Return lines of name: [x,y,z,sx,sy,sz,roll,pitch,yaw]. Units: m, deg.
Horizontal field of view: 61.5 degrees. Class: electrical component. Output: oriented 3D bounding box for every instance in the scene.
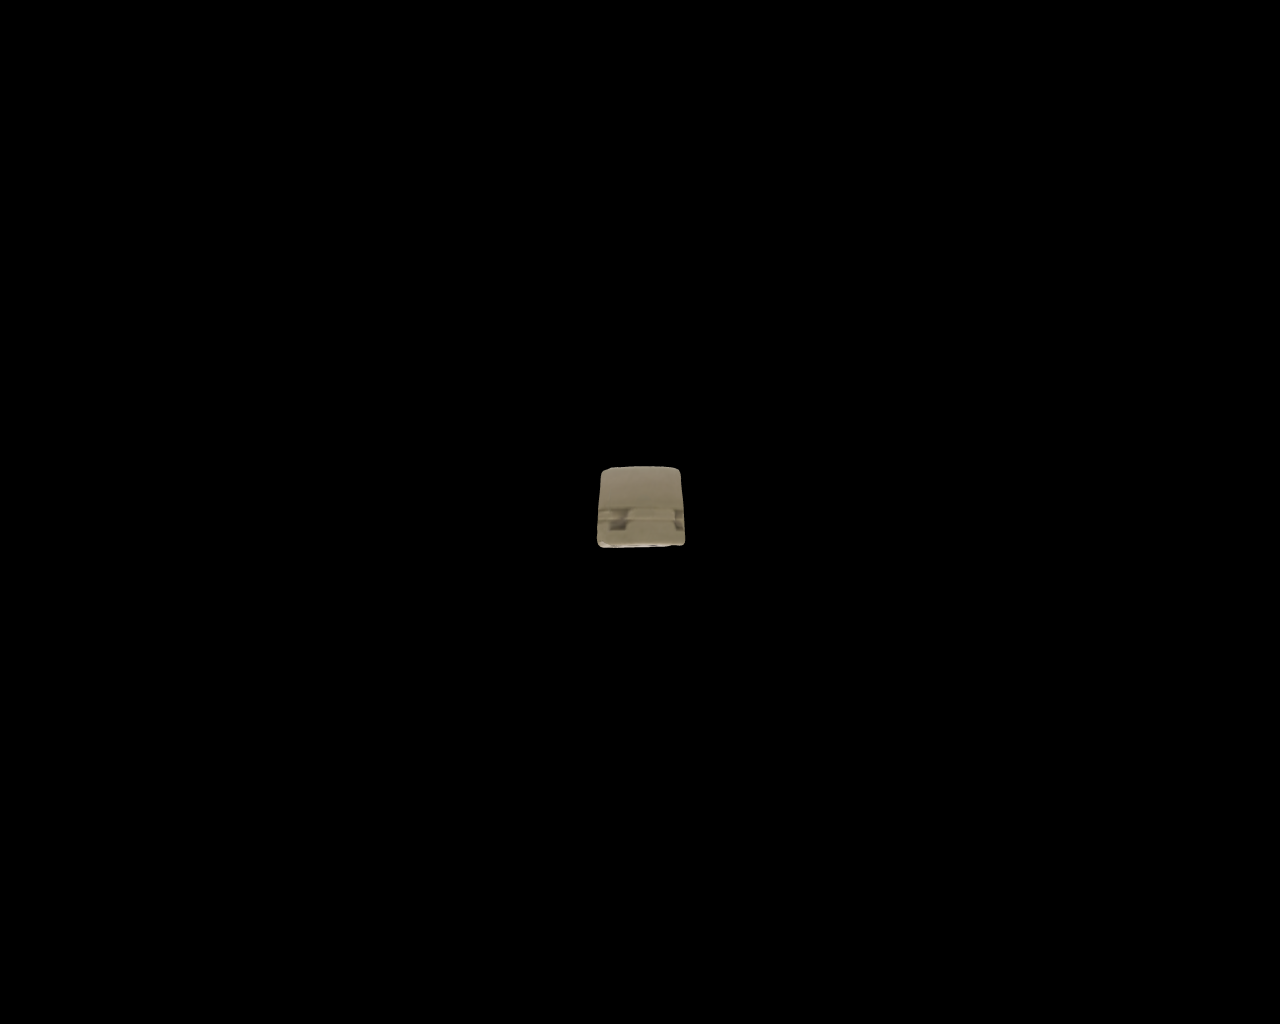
electrical component: [0.001,-0.003,0.650,0.055,0.047,0.055,0,-4,0]
